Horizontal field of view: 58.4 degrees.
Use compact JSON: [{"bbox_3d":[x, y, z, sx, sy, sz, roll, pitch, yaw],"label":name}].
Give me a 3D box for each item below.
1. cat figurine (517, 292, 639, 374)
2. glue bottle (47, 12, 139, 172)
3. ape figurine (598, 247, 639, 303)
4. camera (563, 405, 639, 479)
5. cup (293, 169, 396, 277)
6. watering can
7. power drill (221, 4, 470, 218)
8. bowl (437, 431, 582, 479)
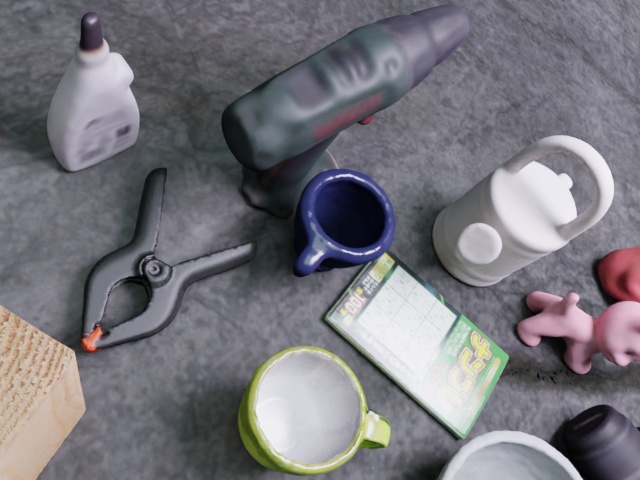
[{"bbox_3d":[0.293,0.089,0.595,0.128,0.117,0.067,28,60,-8],"label":"cat figurine"},{"bbox_3d":[-0.184,-0.121,0.466,0.078,0.173,0.037,-33,82,-29],"label":"glue bottle"},{"bbox_3d":[0.381,0.036,0.668,0.078,0.092,0.076,-35,83,-30],"label":"ape figurine"},{"bbox_3d":[0.318,0.221,0.557,0.143,0.100,0.137,-35,83,-30],"label":"camera"},{"bbox_3d":[0.005,0.002,0.533,0.092,0.094,0.118,41,59,-1],"label":"cup"},{"bbox_3d":[0.198,-0.025,0.563,0.101,0.193,0.173,36,60,-3],"label":"watering can"},{"bbox_3d":[0.008,-0.109,0.517,0.230,0.208,0.075,-32,82,-30],"label":"power drill"},{"bbox_3d":[0.155,0.254,0.493,0.168,0.074,0.167,8,65,-18],"label":"bowl"}]
